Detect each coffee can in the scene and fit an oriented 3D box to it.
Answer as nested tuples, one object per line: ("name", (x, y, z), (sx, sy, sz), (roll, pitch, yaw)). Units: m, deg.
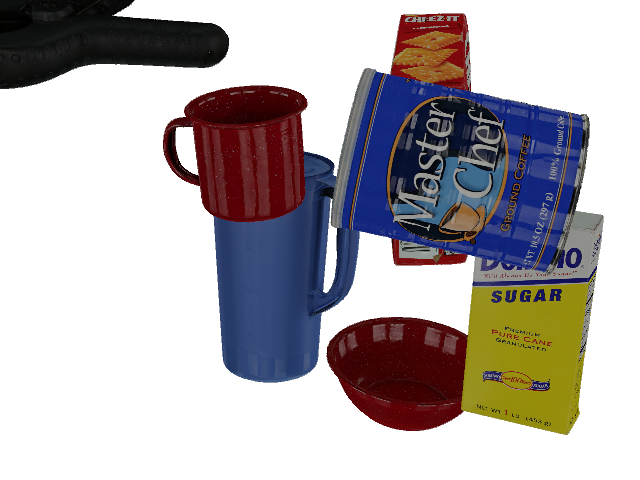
("coffee can", (0.085, -0.044, 0.669), (0.140, 0.103, 0.103), (13, 1, 5))

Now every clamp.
("clamp", (-0.150, -0.122, 0.603), (0.171, 0.039, 0.120), (-10, 30, -26))

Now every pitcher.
("pitcher", (-0.045, 0.028, 1.161), (0.145, 0.243, 0.149), (-3, 18, -14))

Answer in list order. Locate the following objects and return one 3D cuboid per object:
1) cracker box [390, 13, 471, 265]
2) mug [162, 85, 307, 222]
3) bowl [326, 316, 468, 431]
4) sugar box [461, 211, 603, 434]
("cracker box", (0.103, -0.098, 0.965), (0.072, 0.164, 0.213), (0, 27, 9))
("mug", (-0.066, -0.066, 0.819), (0.117, 0.081, 0.093), (3, 27, 13))
("bowl", (0.085, 0.136, 1.034), (0.162, 0.055, 0.162), (3, 25, -2))
("sugar box", (0.167, 0.061, 0.855), (0.093, 0.176, 0.048), (10, 23, 22))
